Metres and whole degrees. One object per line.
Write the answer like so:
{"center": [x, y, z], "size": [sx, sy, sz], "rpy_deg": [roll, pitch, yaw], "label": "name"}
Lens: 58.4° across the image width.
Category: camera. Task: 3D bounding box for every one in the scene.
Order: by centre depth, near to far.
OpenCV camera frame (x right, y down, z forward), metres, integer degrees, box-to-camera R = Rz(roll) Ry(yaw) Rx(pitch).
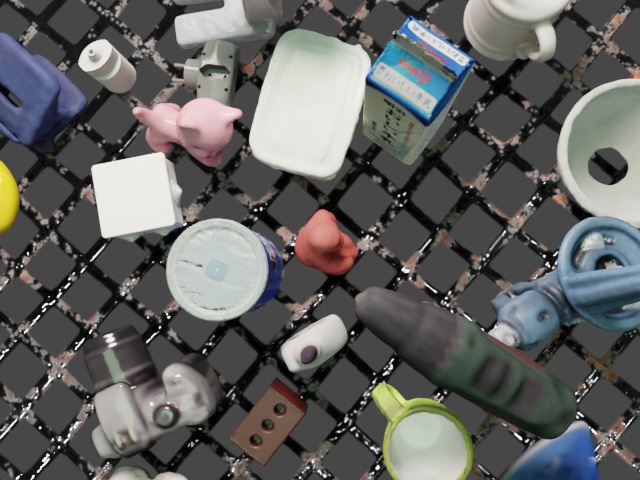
{"center": [-0.205, 0.163, 0.653], "size": [0.143, 0.101, 0.137], "rpy_deg": [-25, 85, 1], "label": "camera"}

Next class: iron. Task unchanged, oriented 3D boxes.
{"center": [0.238, 0.319, 0.603], "size": [0.118, 0.141, 0.258], "rpy_deg": [30, 88, 4], "label": "iron"}

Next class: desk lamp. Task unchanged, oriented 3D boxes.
{"center": [-0.087, -0.301, 0.621], "size": [0.203, 0.213, 0.118], "rpy_deg": [-8, 86, 2], "label": "desk lamp"}

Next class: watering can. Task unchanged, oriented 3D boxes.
{"center": [0.218, -0.283, 0.616], "size": [0.101, 0.194, 0.173], "rpy_deg": [-38, 85, 0], "label": "watering can"}

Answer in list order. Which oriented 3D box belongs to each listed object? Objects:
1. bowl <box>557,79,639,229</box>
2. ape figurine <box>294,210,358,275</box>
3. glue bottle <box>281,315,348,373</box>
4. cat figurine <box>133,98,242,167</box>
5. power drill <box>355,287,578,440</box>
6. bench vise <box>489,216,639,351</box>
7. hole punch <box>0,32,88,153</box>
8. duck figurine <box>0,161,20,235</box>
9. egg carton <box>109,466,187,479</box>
{"center": [0.346, -0.093, 0.658], "size": [0.167, 0.075, 0.167], "rpy_deg": [0, 86, 3], "label": "bowl"}
{"center": [0.006, 0.002, 0.658], "size": [0.076, 0.092, 0.078], "rpy_deg": [-4, 86, 3], "label": "ape figurine"}
{"center": [-0.009, 0.115, 0.611], "size": [0.078, 0.173, 0.037], "rpy_deg": [-29, 85, 1], "label": "glue bottle"}
{"center": [-0.151, -0.132, 0.661], "size": [0.127, 0.118, 0.067], "rpy_deg": [13, 87, 4], "label": "cat figurine"}
{"center": [0.135, 0.115, 0.587], "size": [0.229, 0.208, 0.076], "rpy_deg": [29, 88, 4], "label": "power drill"}
{"center": [0.278, 0.061, 0.579], "size": [0.121, 0.220, 0.207], "rpy_deg": [40, 89, 5], "label": "bench vise"}
{"center": [-0.355, -0.172, 0.686], "size": [0.108, 0.091, 0.101], "rpy_deg": [42, 89, 5], "label": "hole punch"}
{"center": [-0.417, -0.058, 0.684], "size": [0.077, 0.086, 0.104], "rpy_deg": [-12, 86, 2], "label": "duck figurine"}
{"center": [-0.204, 0.339, 0.657], "size": [0.107, 0.069, 0.150], "rpy_deg": [7, 87, 3], "label": "egg carton"}
